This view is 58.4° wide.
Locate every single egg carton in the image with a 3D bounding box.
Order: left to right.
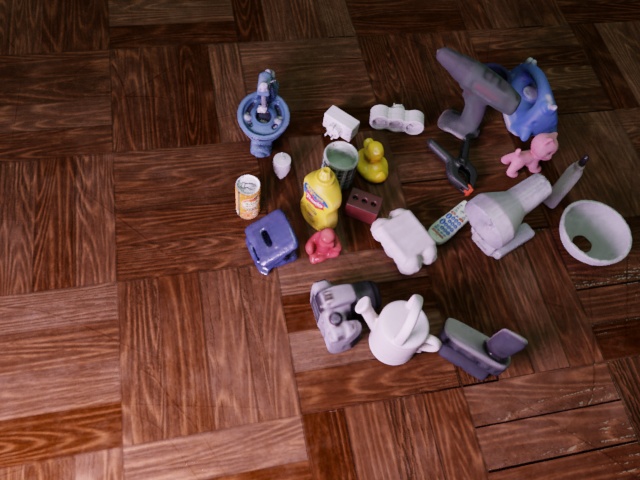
[{"bbox_3d":[0.188,0.003,1.277,0.107,0.069,0.150,-30,69,-20],"label":"egg carton"}]

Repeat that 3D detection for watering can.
[{"bbox_3d":[0.153,0.168,1.114,0.173,0.194,0.101,5,62,-4],"label":"watering can"}]

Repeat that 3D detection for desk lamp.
[{"bbox_3d":[0.404,-0.051,1.250,0.203,0.213,0.117,-29,69,-20],"label":"desk lamp"}]

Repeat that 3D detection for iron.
[{"bbox_3d":[0.548,-0.386,1.488,0.119,0.141,0.258,-3,63,-9],"label":"iron"}]

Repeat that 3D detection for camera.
[{"bbox_3d":[0.061,0.139,1.171,0.137,0.101,0.143,-14,65,-14],"label":"camera"}]

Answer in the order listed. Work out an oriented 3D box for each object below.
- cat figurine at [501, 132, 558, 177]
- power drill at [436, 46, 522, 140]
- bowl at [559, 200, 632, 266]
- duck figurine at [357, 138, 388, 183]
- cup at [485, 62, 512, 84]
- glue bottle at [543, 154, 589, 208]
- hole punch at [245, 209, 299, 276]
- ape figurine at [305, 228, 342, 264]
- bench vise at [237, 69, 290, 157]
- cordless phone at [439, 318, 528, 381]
[{"bbox_3d":[0.528,-0.220,1.410,0.128,0.118,0.067,-14,64,-14],"label":"cat figurine"},{"bbox_3d":[0.365,-0.349,1.407,0.229,0.208,0.076,27,62,8],"label":"power drill"},{"bbox_3d":[0.627,-0.006,1.333,0.167,0.075,0.167,3,62,-5],"label":"bowl"},{"bbox_3d":[0.129,-0.195,1.365,0.078,0.086,0.104,-17,65,-15],"label":"duck figurine"},{"bbox_3d":[0.439,-0.393,1.504,0.091,0.095,0.118,27,62,8],"label":"cup"},{"bbox_3d":[0.586,-0.147,1.347,0.037,0.173,0.078,35,64,12],"label":"glue bottle"},{"bbox_3d":[-0.105,0.004,1.228,0.101,0.091,0.108,-21,67,-17],"label":"hole punch"},{"bbox_3d":[0.011,0.004,1.241,0.077,0.092,0.076,19,61,3],"label":"ape figurine"},{"bbox_3d":[-0.138,-0.329,1.327,0.121,0.220,0.207,-10,64,-12],"label":"bench vise"},{"bbox_3d":[0.321,0.193,1.127,0.147,0.185,0.094,27,62,8],"label":"cordless phone"}]
